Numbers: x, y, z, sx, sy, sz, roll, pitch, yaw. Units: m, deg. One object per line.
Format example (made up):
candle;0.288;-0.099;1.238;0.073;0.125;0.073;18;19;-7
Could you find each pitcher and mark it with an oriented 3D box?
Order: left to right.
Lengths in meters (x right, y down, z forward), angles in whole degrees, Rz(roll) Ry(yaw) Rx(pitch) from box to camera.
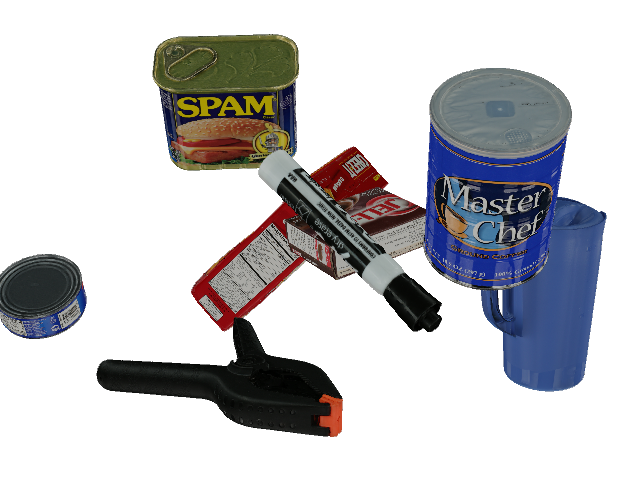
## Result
pitcher;0.290;0.073;1.402;0.149;0.243;0.144;5;21;15

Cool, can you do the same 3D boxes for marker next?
marker;0.014;0.000;0.517;0.121;0.020;0.020;45;22;24

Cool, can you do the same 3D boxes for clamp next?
clamp;-0.057;0.112;0.883;0.210;0.036;0.164;12;21;35

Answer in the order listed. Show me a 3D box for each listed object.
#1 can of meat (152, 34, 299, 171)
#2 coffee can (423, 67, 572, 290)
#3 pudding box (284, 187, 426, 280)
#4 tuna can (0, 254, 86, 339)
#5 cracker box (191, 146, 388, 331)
can of meat;-0.066;-0.098;0.776;0.102;0.057;0.084;-2;-40;-1
coffee can;0.133;-0.046;0.822;0.103;0.140;0.103;-1;44;1
pudding box;0.036;-0.009;1.010;0.113;0.039;0.090;-22;27;-24
tuna can;-0.272;0.055;1.036;0.086;0.034;0.086;-2;43;1
cracker box;-0.037;-0.005;1.254;0.214;0.072;0.164;-42;0;29
